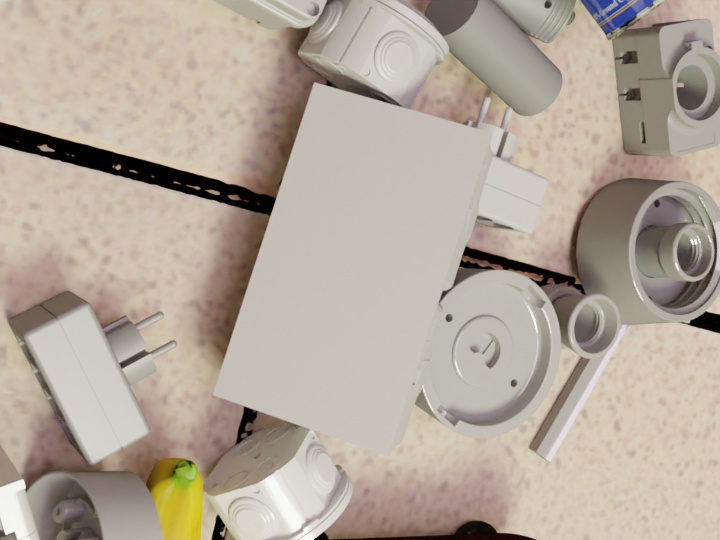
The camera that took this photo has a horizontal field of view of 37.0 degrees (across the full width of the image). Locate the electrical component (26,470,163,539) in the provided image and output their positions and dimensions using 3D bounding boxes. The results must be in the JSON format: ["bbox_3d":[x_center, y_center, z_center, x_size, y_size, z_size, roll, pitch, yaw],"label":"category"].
[{"bbox_3d":[-0.148,0.157,0.582,0.064,0.099,0.099,0,97,-34],"label":"electrical component"}]

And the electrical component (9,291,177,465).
[{"bbox_3d":[-0.139,0.050,0.598,0.076,0.047,0.083,-29,110,-22],"label":"electrical component"}]

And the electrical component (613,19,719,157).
[{"bbox_3d":[0.220,-0.128,0.759,0.050,0.056,0.089,-16,104,-25],"label":"electrical component"}]

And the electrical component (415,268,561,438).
[{"bbox_3d":[0.070,0.050,0.701,0.108,0.060,0.108,-4,99,-28],"label":"electrical component"}]

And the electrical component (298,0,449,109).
[{"bbox_3d":[0.007,-0.131,0.633,0.080,0.080,0.051,31,88,-28],"label":"electrical component"}]

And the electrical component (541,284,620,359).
[{"bbox_3d":[0.145,0.034,0.743,0.045,0.055,0.045,-4,99,-28],"label":"electrical component"}]

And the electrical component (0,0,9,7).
[{"bbox_3d":[-0.233,-0.155,0.513,0.109,0.056,0.108,-41,114,-17],"label":"electrical component"}]

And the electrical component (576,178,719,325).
[{"bbox_3d":[0.215,-0.013,0.764,0.108,0.060,0.108,-1,91,-30],"label":"electrical component"}]

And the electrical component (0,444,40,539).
[{"bbox_3d":[-0.256,0.145,0.516,0.186,0.105,0.060,-18,105,-25],"label":"electrical component"}]

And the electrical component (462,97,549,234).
[{"bbox_3d":[0.079,-0.073,0.696,0.083,0.047,0.075,19,88,-29],"label":"electrical component"}]

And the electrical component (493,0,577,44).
[{"bbox_3d":[0.107,-0.178,0.699,0.081,0.043,0.043,17,89,-29],"label":"electrical component"}]

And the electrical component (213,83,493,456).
[{"bbox_3d":[0.000,0.000,0.627,0.105,0.060,0.186,18,89,11],"label":"electrical component"}]

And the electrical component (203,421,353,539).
[{"bbox_3d":[-0.049,0.130,0.640,0.080,0.080,0.051,-35,106,-20],"label":"electrical component"}]

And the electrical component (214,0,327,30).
[{"bbox_3d":[-0.045,-0.201,0.606,0.078,0.057,0.113,24,86,-29],"label":"electrical component"}]
